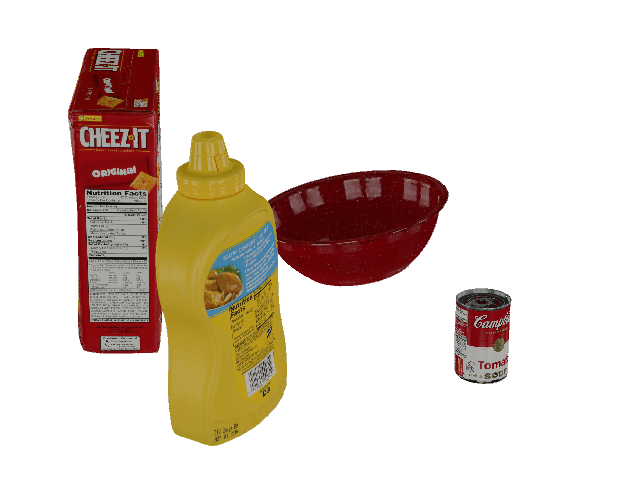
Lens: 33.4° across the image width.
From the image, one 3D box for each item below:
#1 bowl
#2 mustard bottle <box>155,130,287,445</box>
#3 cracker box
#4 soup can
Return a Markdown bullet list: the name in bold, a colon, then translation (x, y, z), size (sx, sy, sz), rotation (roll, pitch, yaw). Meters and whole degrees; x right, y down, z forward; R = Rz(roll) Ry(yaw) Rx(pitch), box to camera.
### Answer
- **bowl**: translation (0.029, -0.006, 0.883), size (0.162, 0.055, 0.162), rotation (-9, 22, 3)
- **mustard bottle**: translation (-0.062, 0.025, 0.666), size (0.058, 0.192, 0.096), rotation (13, 29, 29)
- **cracker box**: translation (-0.170, -0.036, 0.899), size (0.072, 0.214, 0.164), rotation (-1, 27, -8)
- **soup can**: translation (0.202, 0.119, 1.333), size (0.068, 0.102, 0.068), rotation (-1, 18, 0)
